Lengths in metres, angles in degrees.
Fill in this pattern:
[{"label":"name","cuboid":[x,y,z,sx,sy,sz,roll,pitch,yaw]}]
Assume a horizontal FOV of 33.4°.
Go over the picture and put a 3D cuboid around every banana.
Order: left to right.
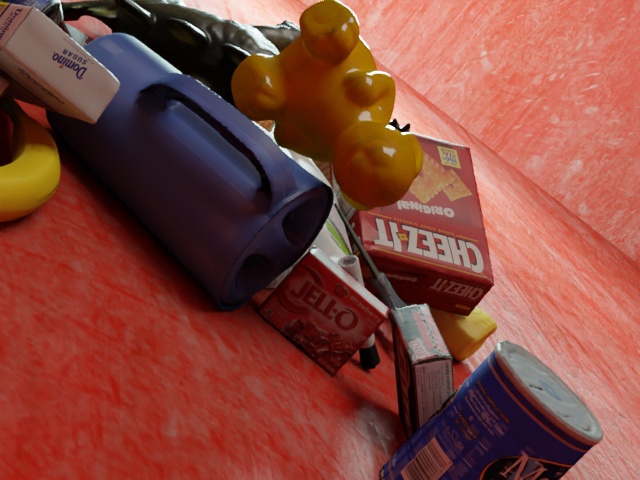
[{"label":"banana","cuboid":[-0.222,-0.048,0.762,0.069,0.037,0.198,31,17,-15]}]

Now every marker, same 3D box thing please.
[{"label":"marker","cuboid":[0.036,0.068,0.966,0.020,0.020,0.121,-113,-171,-59]}]

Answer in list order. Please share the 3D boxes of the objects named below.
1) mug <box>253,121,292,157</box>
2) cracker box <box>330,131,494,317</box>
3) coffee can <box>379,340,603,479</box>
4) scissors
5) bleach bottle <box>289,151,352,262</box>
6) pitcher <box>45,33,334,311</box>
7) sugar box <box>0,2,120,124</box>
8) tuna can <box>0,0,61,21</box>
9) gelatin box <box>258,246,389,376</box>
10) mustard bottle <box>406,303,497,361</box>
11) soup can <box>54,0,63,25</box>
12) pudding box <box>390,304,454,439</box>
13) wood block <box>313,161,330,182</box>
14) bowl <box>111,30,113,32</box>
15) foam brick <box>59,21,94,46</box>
[{"label":"mug","cuboid":[-0.075,-0.065,1.075,0.093,0.081,0.117,25,21,-45]},{"label":"cracker box","cuboid":[0.101,-0.032,1.212,0.164,0.072,0.213,14,46,-19]},{"label":"coffee can","cuboid":[0.129,0.161,0.812,0.102,0.140,0.103,37,15,-12]},{"label":"scissors","cuboid":[0.066,0.060,1.076,0.201,0.016,0.096,54,18,-27]},{"label":"bleach bottle","cuboid":[-0.007,0.001,1.078,0.102,0.068,0.251,49,12,-28]},{"label":"pitcher","cuboid":[-0.114,-0.071,0.893,0.243,0.149,0.144,41,16,16]},{"label":"sugar box","cuboid":[-0.235,-0.144,0.832,0.177,0.048,0.093,17,-19,48]},{"label":"tuna can","cuboid":[-0.271,-0.192,0.953,0.033,0.086,0.086,40,15,-8]},{"label":"gelatin box","cuboid":[0.003,0.061,0.923,0.089,0.073,0.030,41,16,-1]},{"label":"mustard bottle","cuboid":[0.118,0.055,1.247,0.192,0.058,0.096,44,22,15]},{"label":"soup can","cuboid":[-0.293,-0.237,1.064,0.068,0.068,0.102,31,18,-31]},{"label":"pudding box","cuboid":[0.087,0.124,0.897,0.090,0.039,0.113,-105,-175,-64]},{"label":"wood block","cuboid":[0.059,-0.073,1.408,0.091,0.090,0.205,45,15,15]},{"label":"bowl","cuboid":[-0.201,-0.246,1.307,0.162,0.055,0.162,36,5,-4]},{"label":"foam brick","cuboid":[-0.232,-0.161,1.027,0.051,0.053,0.078,24,24,-47]}]
